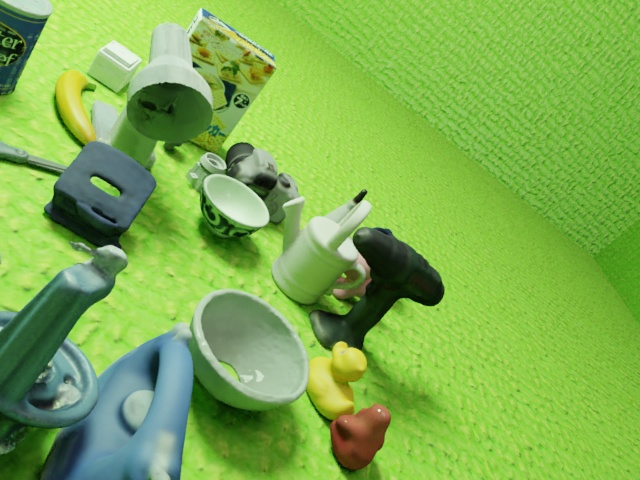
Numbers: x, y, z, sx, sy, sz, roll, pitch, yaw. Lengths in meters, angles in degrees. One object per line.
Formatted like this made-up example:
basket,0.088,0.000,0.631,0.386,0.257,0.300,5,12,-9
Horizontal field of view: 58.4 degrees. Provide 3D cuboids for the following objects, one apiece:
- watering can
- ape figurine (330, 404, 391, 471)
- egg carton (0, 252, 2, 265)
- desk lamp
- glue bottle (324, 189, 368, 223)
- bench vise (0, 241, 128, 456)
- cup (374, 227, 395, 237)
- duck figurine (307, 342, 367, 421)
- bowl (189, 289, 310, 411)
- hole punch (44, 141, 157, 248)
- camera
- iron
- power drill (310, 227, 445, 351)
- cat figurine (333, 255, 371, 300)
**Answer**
watering can,0.008,0.004,0.933,0.173,0.193,0.101,32,27,-21
ape figurine,0.059,0.248,0.745,0.078,0.092,0.076,37,26,-12
egg carton,-0.373,0.018,0.516,0.151,0.069,0.107,23,32,-35
desk lamp,-0.257,-0.210,0.868,0.118,0.213,0.203,19,34,-40
glue bottle,0.030,-0.029,1.039,0.078,0.173,0.037,11,39,-48
bench vise,-0.221,0.108,0.417,0.122,0.219,0.207,33,27,-18
cup,0.113,0.029,1.158,0.092,0.095,0.118,36,26,-13
duck figurine,0.031,0.192,0.800,0.078,0.086,0.104,22,32,-36
bowl,-0.098,0.146,0.702,0.168,0.074,0.167,33,27,-19
hole punch,-0.280,-0.059,0.742,0.109,0.091,0.101,33,27,-18
camera,-0.115,-0.121,1.063,0.144,0.100,0.136,21,33,-37
iron,-0.157,0.155,0.525,0.119,0.141,0.258,30,28,-23
power drill,0.083,0.084,0.898,0.230,0.208,0.075,19,34,-40
cat figurine,0.082,0.064,1.033,0.128,0.117,0.067,36,26,-12
